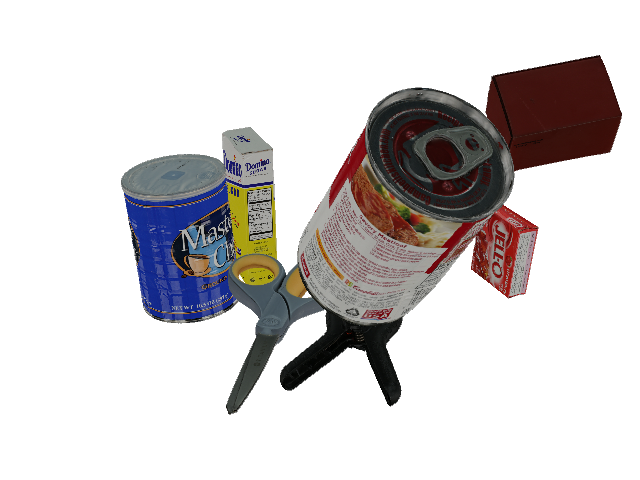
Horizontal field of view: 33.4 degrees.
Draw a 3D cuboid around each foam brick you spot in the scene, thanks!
[{"bbox_3d":[0.160,-0.087,0.736,0.078,0.051,0.053,-11,-25,-2],"label":"foam brick"}]

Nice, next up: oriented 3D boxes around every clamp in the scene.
[{"bbox_3d":[0.046,0.098,1.074,0.120,0.039,0.171,17,50,19],"label":"clamp"}]

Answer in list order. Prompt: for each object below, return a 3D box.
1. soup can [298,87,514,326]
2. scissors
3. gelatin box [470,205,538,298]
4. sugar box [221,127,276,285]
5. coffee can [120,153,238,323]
[{"bbox_3d":[0.035,-0.012,0.488,0.068,0.068,0.102,0,-31,-21],"label":"soup can"},{"bbox_3d":[-0.048,0.053,0.726,0.096,0.016,0.201,13,29,24],"label":"scissors"},{"bbox_3d":[0.208,0.010,1.220,0.030,0.089,0.073,-11,32,-27],"label":"gelatin box"},{"bbox_3d":[-0.087,-0.041,1.309,0.048,0.176,0.093,-12,26,-17],"label":"sugar box"},{"bbox_3d":[-0.138,-0.003,1.069,0.103,0.140,0.103,-4,26,2],"label":"coffee can"}]
